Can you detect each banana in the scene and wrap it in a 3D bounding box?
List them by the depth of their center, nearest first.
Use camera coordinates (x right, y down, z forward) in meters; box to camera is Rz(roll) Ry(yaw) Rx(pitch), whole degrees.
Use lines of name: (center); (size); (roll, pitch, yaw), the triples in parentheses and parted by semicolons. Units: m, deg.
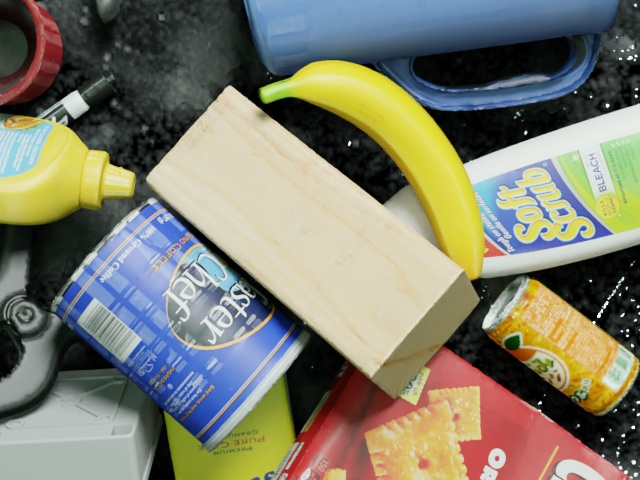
banana: (0.051, -0.057, 0.712); (0.197, 0.037, 0.069); (41, 92, -12)

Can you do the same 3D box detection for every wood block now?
wood block: (-0.005, 0.001, 0.713); (0.206, 0.090, 0.090); (40, 87, 22)

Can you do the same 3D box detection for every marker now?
marker: (-0.200, -0.085, 0.785); (0.121, 0.020, 0.020); (-35, 93, 3)

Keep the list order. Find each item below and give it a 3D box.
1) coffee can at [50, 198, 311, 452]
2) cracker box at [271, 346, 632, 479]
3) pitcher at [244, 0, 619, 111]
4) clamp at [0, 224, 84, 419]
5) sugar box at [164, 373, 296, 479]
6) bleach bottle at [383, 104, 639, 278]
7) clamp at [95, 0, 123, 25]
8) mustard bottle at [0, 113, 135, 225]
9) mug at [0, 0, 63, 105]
coffee can: (-0.091, 0.056, 0.709); (0.140, 0.103, 0.103); (41, 94, 0)
cracker box: (0.087, 0.178, 0.751); (0.213, 0.072, 0.164); (35, 73, -2)
pitcher: (0.073, -0.175, 0.726); (0.243, 0.145, 0.149); (-10, 66, 5)
clamp: (-0.197, 0.059, 0.744); (0.164, 0.036, 0.209); (35, 59, -5)
sugar box: (-0.063, 0.155, 0.789); (0.093, 0.048, 0.176); (-10, 93, 1)
bleach bottle: (0.142, -0.015, 0.767); (0.251, 0.068, 0.102); (-20, 95, 5)
clamp: (-0.164, -0.242, 0.762); (0.120, 0.039, 0.171); (32, 94, -3)
mustard bottle: (-0.223, -0.051, 0.730); (0.191, 0.096, 0.058); (8, 124, -3)
mug: (-0.236, -0.147, 0.749); (0.093, 0.081, 0.117); (-37, 94, 3)
